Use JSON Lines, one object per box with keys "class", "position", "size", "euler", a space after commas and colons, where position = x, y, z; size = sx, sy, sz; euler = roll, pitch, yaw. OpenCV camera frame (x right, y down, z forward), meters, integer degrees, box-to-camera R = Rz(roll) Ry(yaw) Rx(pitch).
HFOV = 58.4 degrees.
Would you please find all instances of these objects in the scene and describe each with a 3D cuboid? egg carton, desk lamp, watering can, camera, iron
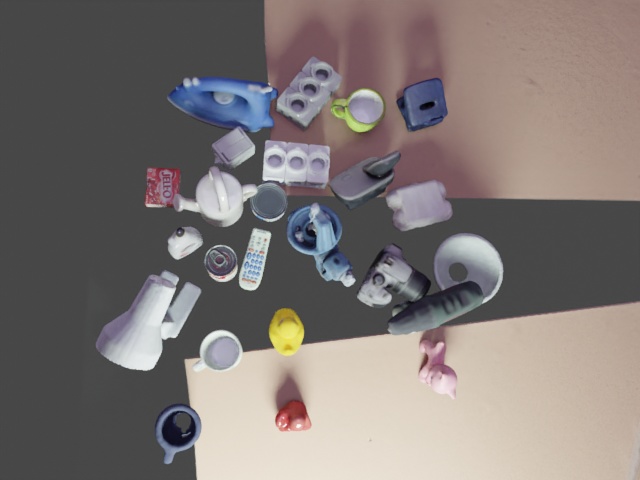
{"class": "egg carton", "position": [0.234, -0.083, 1.355], "size": [0.150, 0.069, 0.107], "euler": [-15, 81, -10]}
{"class": "desk lamp", "position": [-0.341, 0.154, 1.156], "size": [0.118, 0.213, 0.203], "euler": [27, 77, -2]}
{"class": "watering can", "position": [-0.222, -0.092, 1.230], "size": [0.173, 0.194, 0.101], "euler": [-36, 85, -13]}
{"class": "camera", "position": [0.174, 0.096, 1.296], "size": [0.137, 0.100, 0.143], "euler": [32, 77, -1]}
{"class": "iron", "position": [-0.225, -0.332, 1.303], "size": [0.258, 0.141, 0.119], "euler": [6, 78, -7]}

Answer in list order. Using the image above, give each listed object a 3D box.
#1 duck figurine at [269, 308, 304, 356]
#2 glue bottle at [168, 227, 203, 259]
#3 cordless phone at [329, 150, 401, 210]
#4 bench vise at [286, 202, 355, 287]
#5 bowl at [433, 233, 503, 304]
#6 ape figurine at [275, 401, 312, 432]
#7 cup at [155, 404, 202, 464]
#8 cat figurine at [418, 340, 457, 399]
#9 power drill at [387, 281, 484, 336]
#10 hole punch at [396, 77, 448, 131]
{"class": "duck figurine", "position": [-0.071, 0.199, 1.250], "size": [0.077, 0.086, 0.104], "euler": [-2, 79, -8]}
{"class": "glue bottle", "position": [-0.290, -0.002, 1.214], "size": [0.078, 0.173, 0.037], "euler": [-37, 86, -13]}
{"class": "cordless phone", "position": [0.105, -0.148, 1.290], "size": [0.148, 0.185, 0.094], "euler": [-34, 85, -12]}
{"class": "bench vise", "position": [0.019, -0.005, 1.233], "size": [0.207, 0.219, 0.121], "euler": [38, 77, 1]}
{"class": "bowl", "position": [0.335, 0.072, 1.336], "size": [0.167, 0.074, 0.167], "euler": [2, 79, -7]}
{"class": "ape figurine", "position": [-0.053, 0.382, 1.214], "size": [0.078, 0.092, 0.076], "euler": [28, 77, -1]}
{"class": "cup", "position": [-0.290, 0.394, 1.177], "size": [0.092, 0.095, 0.118], "euler": [16, 77, -4]}
{"class": "cat figurine", "position": [0.265, 0.283, 1.263], "size": [0.067, 0.117, 0.128], "euler": [2, 79, -7]}
{"class": "power drill", "position": [0.229, 0.157, 1.236], "size": [0.230, 0.208, 0.075], "euler": [-21, 82, -11]}
{"class": "hole punch", "position": [0.255, -0.329, 1.394], "size": [0.109, 0.091, 0.101], "euler": [-20, 82, -11]}
